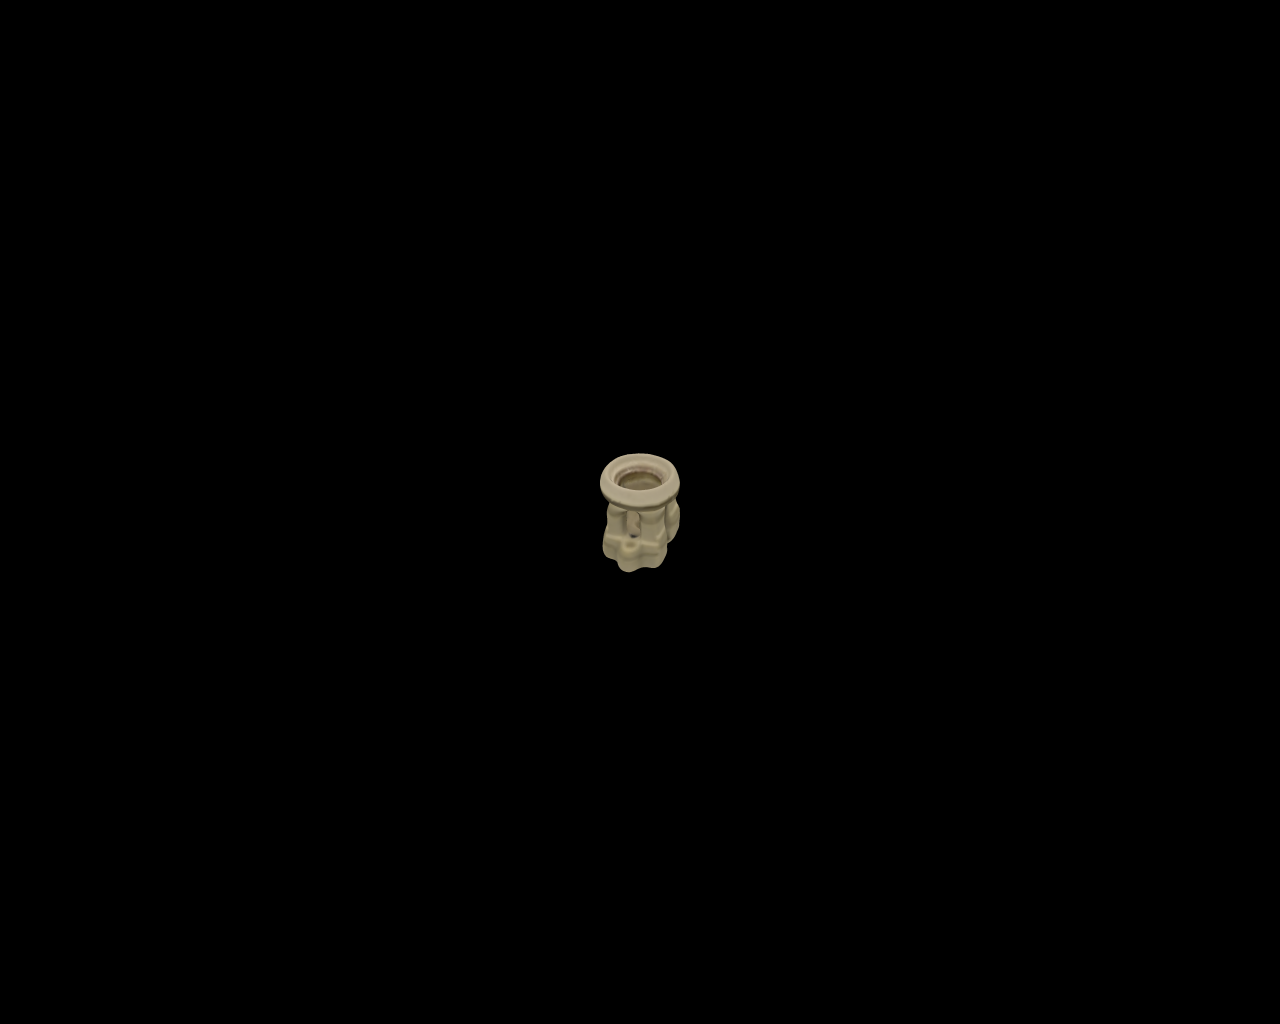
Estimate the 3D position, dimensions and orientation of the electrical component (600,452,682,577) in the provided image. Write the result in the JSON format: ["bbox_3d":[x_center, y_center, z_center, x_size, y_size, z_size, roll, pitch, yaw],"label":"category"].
[{"bbox_3d":[0.001,-0.003,0.650,0.048,0.055,0.066,11,39,14],"label":"electrical component"}]
